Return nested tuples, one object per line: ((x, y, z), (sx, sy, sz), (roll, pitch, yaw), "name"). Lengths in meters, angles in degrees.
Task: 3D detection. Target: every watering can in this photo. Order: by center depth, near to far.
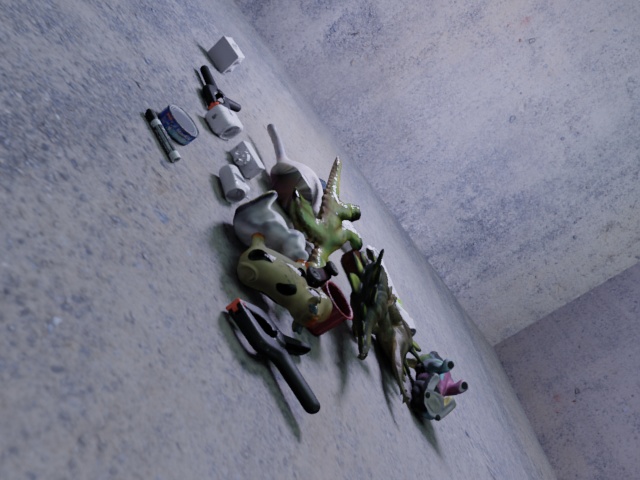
((-0.082, -0.187, 1.462), (0.103, 0.348, 0.226), (-34, -2, 15), "watering can")

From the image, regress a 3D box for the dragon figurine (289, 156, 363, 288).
((0.004, -0.066, 1.311), (0.121, 0.417, 0.240), (-14, -23, 25), "dragon figurine")

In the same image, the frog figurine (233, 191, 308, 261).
((-0.097, -0.005, 1.006), (0.124, 0.160, 0.136), (-20, -5, -31), "frog figurine")
